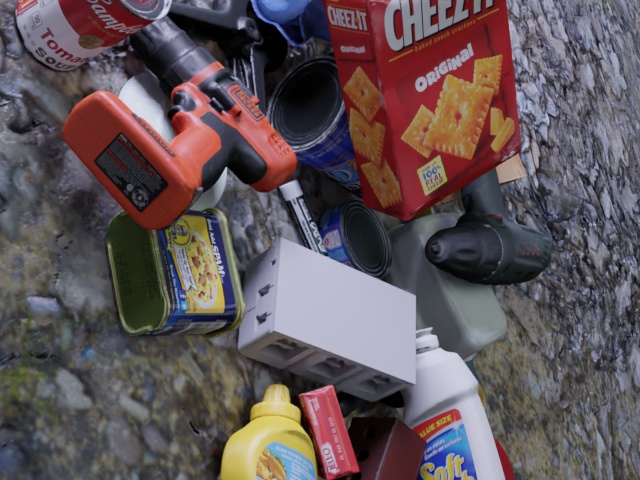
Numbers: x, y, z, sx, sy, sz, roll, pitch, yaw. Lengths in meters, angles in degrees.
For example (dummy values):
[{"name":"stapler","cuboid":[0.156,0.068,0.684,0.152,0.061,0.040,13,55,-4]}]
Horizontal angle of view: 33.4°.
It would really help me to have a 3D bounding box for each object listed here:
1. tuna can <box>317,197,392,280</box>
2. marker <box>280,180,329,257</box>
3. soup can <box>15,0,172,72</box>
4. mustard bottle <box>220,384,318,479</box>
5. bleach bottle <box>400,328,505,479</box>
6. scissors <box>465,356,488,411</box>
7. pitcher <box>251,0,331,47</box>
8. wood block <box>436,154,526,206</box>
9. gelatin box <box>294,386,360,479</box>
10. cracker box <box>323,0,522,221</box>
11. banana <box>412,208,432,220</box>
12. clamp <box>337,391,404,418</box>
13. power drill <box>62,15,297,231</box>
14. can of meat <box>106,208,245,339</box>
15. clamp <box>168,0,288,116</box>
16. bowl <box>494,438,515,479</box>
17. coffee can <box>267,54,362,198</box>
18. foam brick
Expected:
[{"name":"tuna can","cuboid":[0.034,0.003,1.064,0.086,0.034,0.086,32,48,-44]},{"name":"marker","cuboid":[-0.007,0.001,1.018,0.020,0.020,0.121,-28,96,-57]},{"name":"soup can","cuboid":[-0.171,-0.176,0.799,0.068,0.102,0.068,31,48,-43]},{"name":"mustard bottle","cuboid":[-0.039,0.201,0.823,0.096,0.058,0.191,38,44,-41]},{"name":"bleach bottle","cuboid":[0.115,0.208,0.991,0.068,0.103,0.251,-8,82,-65]},{"name":"scissors","cuboid":[0.173,0.140,1.192,0.096,0.016,0.201,55,31,10]},{"name":"pitcher","cuboid":[0.063,-0.251,1.042,0.242,0.149,0.145,13,30,-37]},{"name":"wood block","cuboid":[0.161,-0.155,1.286,0.090,0.090,0.206,-15,86,-57]},{"name":"gelatin box","cuboid":[0.003,0.161,0.892,0.089,0.030,0.073,123,-49,-80]},{"name":"cracker box","cuboid":[0.101,-0.149,0.976,0.164,0.072,0.214,-29,123,-29]},{"name":"banana","cuboid":[0.089,-0.104,1.207,0.069,0.037,0.198,17,58,-73]},{"name":"clamp","cuboid":[0.052,0.110,1.027,0.171,0.039,0.120,9,71,-52]},{"name":"power drill","cuboid":[-0.114,-0.095,0.823,0.184,0.057,0.187,46,30,1]},{"name":"can of meat","cuboid":[-0.112,0.024,0.818,0.083,0.058,0.102,4,68,-52]},{"name":"clamp","cuboid":[-0.082,-0.193,1.000,0.164,0.036,0.209,50,35,-25]},{"name":"bowl","cuboid":[0.153,0.247,1.084,0.161,0.055,0.162,31,49,-44]},{"name":"coffee can","cuboid":[0.030,-0.106,1.054,0.140,0.103,0.103,28,51,-46]},{"name":"foam brick","cuboid":[0.052,0.201,0.946,0.051,0.053,0.078,42,56,-34]}]
